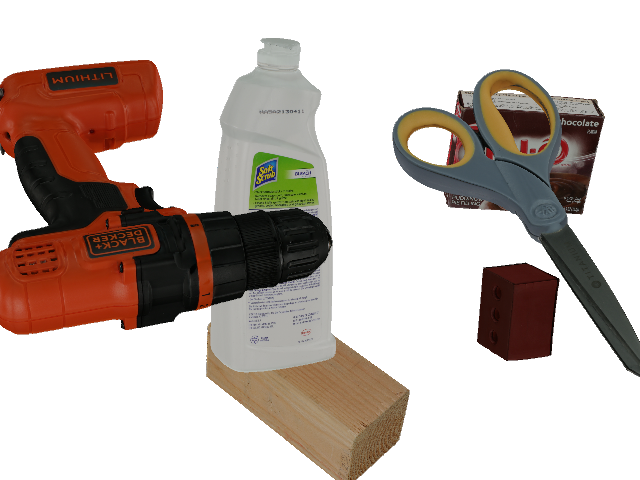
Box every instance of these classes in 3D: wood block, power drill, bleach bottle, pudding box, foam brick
[{"bbox_3d":[-0.017,0.151,1.131,0.206,0.090,0.090,34,49,27],"label":"wood block"},{"bbox_3d":[-0.105,-0.031,0.613,0.184,0.057,0.188,-9,43,-20],"label":"power drill"},{"bbox_3d":[-0.031,-0.027,0.819,0.102,0.251,0.068,-6,22,-29],"label":"bleach bottle"},{"bbox_3d":[0.159,-0.070,0.846,0.113,0.090,0.039,2,35,-2],"label":"pudding box"},{"bbox_3d":[0.183,0.066,0.992,0.051,0.078,0.053,-7,19,-25],"label":"foam brick"}]

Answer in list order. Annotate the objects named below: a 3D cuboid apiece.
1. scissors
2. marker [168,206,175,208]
[{"bbox_3d":[0.087,-0.012,0.512,0.096,0.201,0.016,-7,-43,6],"label":"scissors"},{"bbox_3d":[-0.156,0.016,1.201,0.020,0.121,0.020,-6,30,4],"label":"marker"}]
